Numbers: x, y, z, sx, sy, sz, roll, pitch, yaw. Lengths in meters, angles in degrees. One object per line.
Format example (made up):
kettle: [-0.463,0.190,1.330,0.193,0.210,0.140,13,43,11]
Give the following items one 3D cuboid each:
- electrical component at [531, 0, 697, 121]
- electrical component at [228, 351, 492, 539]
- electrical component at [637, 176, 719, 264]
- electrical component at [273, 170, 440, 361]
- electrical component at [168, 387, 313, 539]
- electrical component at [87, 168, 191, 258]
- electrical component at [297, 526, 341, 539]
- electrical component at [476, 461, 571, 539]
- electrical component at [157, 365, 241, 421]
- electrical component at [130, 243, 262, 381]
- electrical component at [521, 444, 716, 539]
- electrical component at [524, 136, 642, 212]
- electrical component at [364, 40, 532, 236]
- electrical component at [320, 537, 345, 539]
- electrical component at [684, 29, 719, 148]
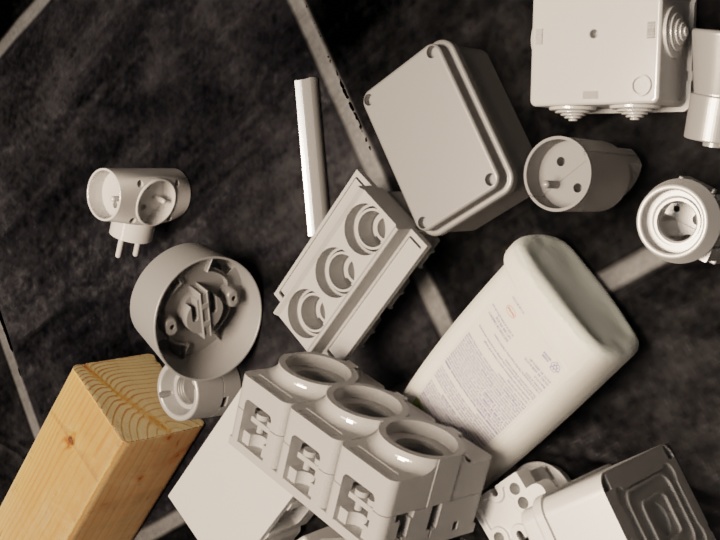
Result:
electrical component: [0.151,-0.140,0.649,0.100,0.048,0.099,5,97,38]
electrical component: [-0.002,0.112,0.691,0.150,0.089,0.061,29,113,42]
electrical component: [0.191,-0.029,0.622,0.066,0.055,0.048,34,113,32]
electrical component: [0.000,0.000,0.771,0.078,0.063,0.121,49,121,25]
electrical component: [-0.072,0.156,0.841,0.089,0.062,0.150,49,121,25]
electrical component: [-0.189,-0.047,0.907,0.044,0.077,0.079,27,110,33]
electrical component: [-0.032,0.245,0.826,0.066,0.047,0.076,-39,70,33]
electrical component: [0.110,0.152,0.701,0.066,0.055,0.048,-43,68,32]
electrical component: [-0.135,0.097,0.895,0.055,0.047,0.055,4,96,38]
electrical component: [-0.131,0.031,0.857,0.064,0.099,0.099,33,113,39]
electrical component: [0.154,0.154,0.630,0.057,0.113,0.078,-33,74,32]
electrical component: [0.138,-0.056,0.646,0.043,0.081,0.043,2,94,39]
electrical component: [0.061,-0.087,0.719,0.078,0.057,0.113,-32,74,35]
electrical component: [0.013,0.219,0.765,0.089,0.056,0.050,-3,91,3]
electrical component: [0.207,-0.103,0.614,0.044,0.044,0.065,16,108,36]
